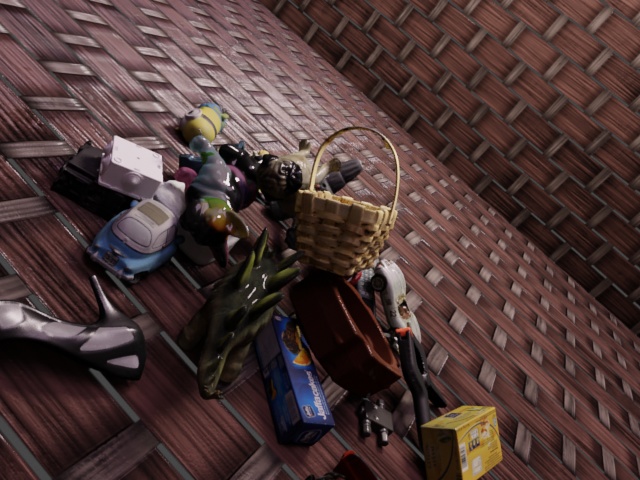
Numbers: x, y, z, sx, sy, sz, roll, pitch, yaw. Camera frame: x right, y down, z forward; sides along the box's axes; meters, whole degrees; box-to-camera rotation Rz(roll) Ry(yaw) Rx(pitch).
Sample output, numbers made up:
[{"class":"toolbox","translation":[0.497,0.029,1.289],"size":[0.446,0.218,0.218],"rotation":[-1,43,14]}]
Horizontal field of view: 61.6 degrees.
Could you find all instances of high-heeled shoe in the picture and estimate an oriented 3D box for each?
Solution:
[{"class":"high-heeled shoe","translation":[-0.320,0.130,0.599],"size":[0.249,0.086,0.145],"rotation":[-19,92,-41]}]

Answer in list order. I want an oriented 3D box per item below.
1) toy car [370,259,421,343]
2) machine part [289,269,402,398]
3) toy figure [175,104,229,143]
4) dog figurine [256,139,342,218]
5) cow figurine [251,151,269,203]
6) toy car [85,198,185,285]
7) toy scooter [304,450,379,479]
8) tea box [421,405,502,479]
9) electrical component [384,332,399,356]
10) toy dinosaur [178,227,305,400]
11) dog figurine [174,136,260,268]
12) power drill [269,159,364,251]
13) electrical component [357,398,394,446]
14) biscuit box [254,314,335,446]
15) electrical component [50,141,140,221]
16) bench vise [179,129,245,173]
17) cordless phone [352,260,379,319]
[{"class":"toy car","translation":[0.161,0.138,1.133],"size":[0.073,0.056,0.201],"rotation":[-15,89,-57]},{"class":"machine part","translation":[0.042,0.157,0.917],"size":[0.201,0.087,0.201],"rotation":[46,14,-51]},{"class":"toy figure","translation":[-0.272,-0.280,1.291],"size":[0.089,0.082,0.180],"rotation":[36,23,-3]},{"class":"dog figurine","translation":[-0.064,-0.090,0.992],"size":[0.121,0.172,0.190],"rotation":[24,31,22]},{"class":"cow figurine","translation":[-0.145,-0.158,1.282],"size":[0.098,0.068,0.167],"rotation":[10,37,-37]},{"class":"toy car","translation":[-0.274,-0.011,0.820],"size":[0.109,0.103,0.162],"rotation":[37,23,-1]},{"class":"toy scooter","translation":[0.035,0.336,0.694],"size":[0.183,0.075,0.135],"rotation":[19,32,-42]},{"class":"tea box","translation":[0.245,0.348,0.919],"size":[0.169,0.068,0.098],"rotation":[6,76,-52]},{"class":"electrical component","translation":[0.113,0.199,1.054],"size":[0.102,0.045,0.078],"rotation":[22,37,-31]},{"class":"toy dinosaur","translation":[-0.113,0.093,0.754],"size":[0.105,0.198,0.472],"rotation":[30,25,-11]},{"class":"dog figurine","translation":[-0.158,-0.058,0.909],"size":[0.191,0.108,0.219],"rotation":[11,42,-44]},{"class":"power drill","translation":[-0.005,-0.078,1.158],"size":[0.085,0.232,0.207],"rotation":[54,21,-40]},{"class":"electrical component","translation":[0.091,0.296,0.896],"size":[0.063,0.021,0.094],"rotation":[32,26,-14]},{"class":"biscuit box","translation":[-0.044,0.207,0.816],"size":[0.062,0.059,0.203],"rotation":[20,31,-35]},{"class":"electrical component","translation":[-0.357,-0.095,0.899],"size":[0.134,0.058,0.115],"rotation":[30,29,-18]},{"class":"bench vise","translation":[-0.162,-0.144,1.111],"size":[0.241,0.128,0.223],"rotation":[5,4,-3]},{"class":"cordless phone","translation":[0.057,0.098,1.129],"size":[0.146,0.089,0.184],"rotation":[23,48,-32]}]
